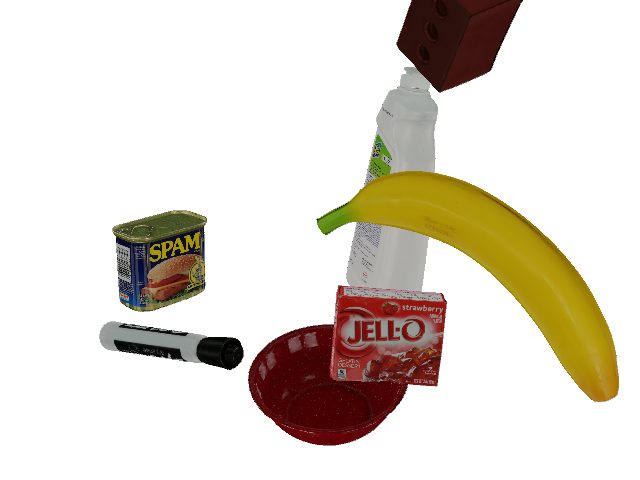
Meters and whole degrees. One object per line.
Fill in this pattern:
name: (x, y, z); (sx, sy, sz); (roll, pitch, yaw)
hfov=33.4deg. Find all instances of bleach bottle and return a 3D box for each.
bleach bottle: (0.086, -0.057, 1.139); (0.068, 0.251, 0.103); (-1, 23, -24)

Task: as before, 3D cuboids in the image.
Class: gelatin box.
gelatin box: (0.054, 0.078, 0.867); (0.089, 0.073, 0.030); (4, 14, -1)

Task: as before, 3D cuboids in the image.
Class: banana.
banana: (0.097, 0.013, 0.614); (0.198, 0.070, 0.037); (32, 18, 10)

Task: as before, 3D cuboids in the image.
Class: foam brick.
foam brick: (0.094, -0.150, 0.728); (0.051, 0.053, 0.078); (-27, -24, -27)

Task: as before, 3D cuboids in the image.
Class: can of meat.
can of meat: (-0.170, 0.021, 1.146); (0.058, 0.084, 0.101); (18, 25, 41)

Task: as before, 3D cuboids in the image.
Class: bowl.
bowl: (0.009, 0.157, 1.089); (0.162, 0.055, 0.162); (-2, 35, 1)

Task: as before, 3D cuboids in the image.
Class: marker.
marker: (-0.092, 0.064, 0.657); (0.121, 0.020, 0.020); (3, 2, 42)
